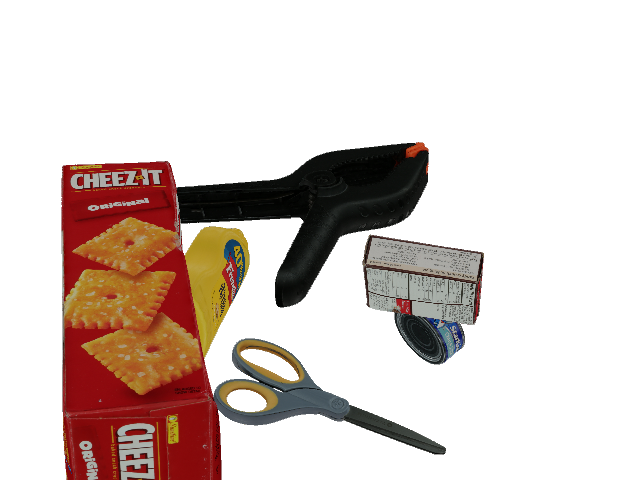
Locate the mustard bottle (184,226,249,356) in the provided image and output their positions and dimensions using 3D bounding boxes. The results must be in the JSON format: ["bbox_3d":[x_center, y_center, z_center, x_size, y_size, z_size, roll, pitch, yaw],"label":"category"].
[{"bbox_3d":[-0.115,0.041,1.103,0.058,0.096,0.191,5,31,12],"label":"mustard bottle"}]

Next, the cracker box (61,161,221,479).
[{"bbox_3d":[-0.099,0.078,0.575,0.072,0.164,0.214,-4,34,-10],"label":"cracker box"}]

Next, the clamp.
[{"bbox_3d":[-0.009,-0.029,0.757,0.165,0.036,0.209,25,39,37],"label":"clamp"}]

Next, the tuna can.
[{"bbox_3d":[0.126,0.103,1.250,0.033,0.086,0.086,-36,16,-24],"label":"tuna can"}]

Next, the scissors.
[{"bbox_3d":[-0.004,0.147,0.888,0.202,0.016,0.096,31,47,24],"label":"scissors"}]

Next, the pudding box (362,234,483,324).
[{"bbox_3d":[0.099,0.039,1.032,0.113,0.039,0.090,7,-31,10],"label":"pudding box"}]
